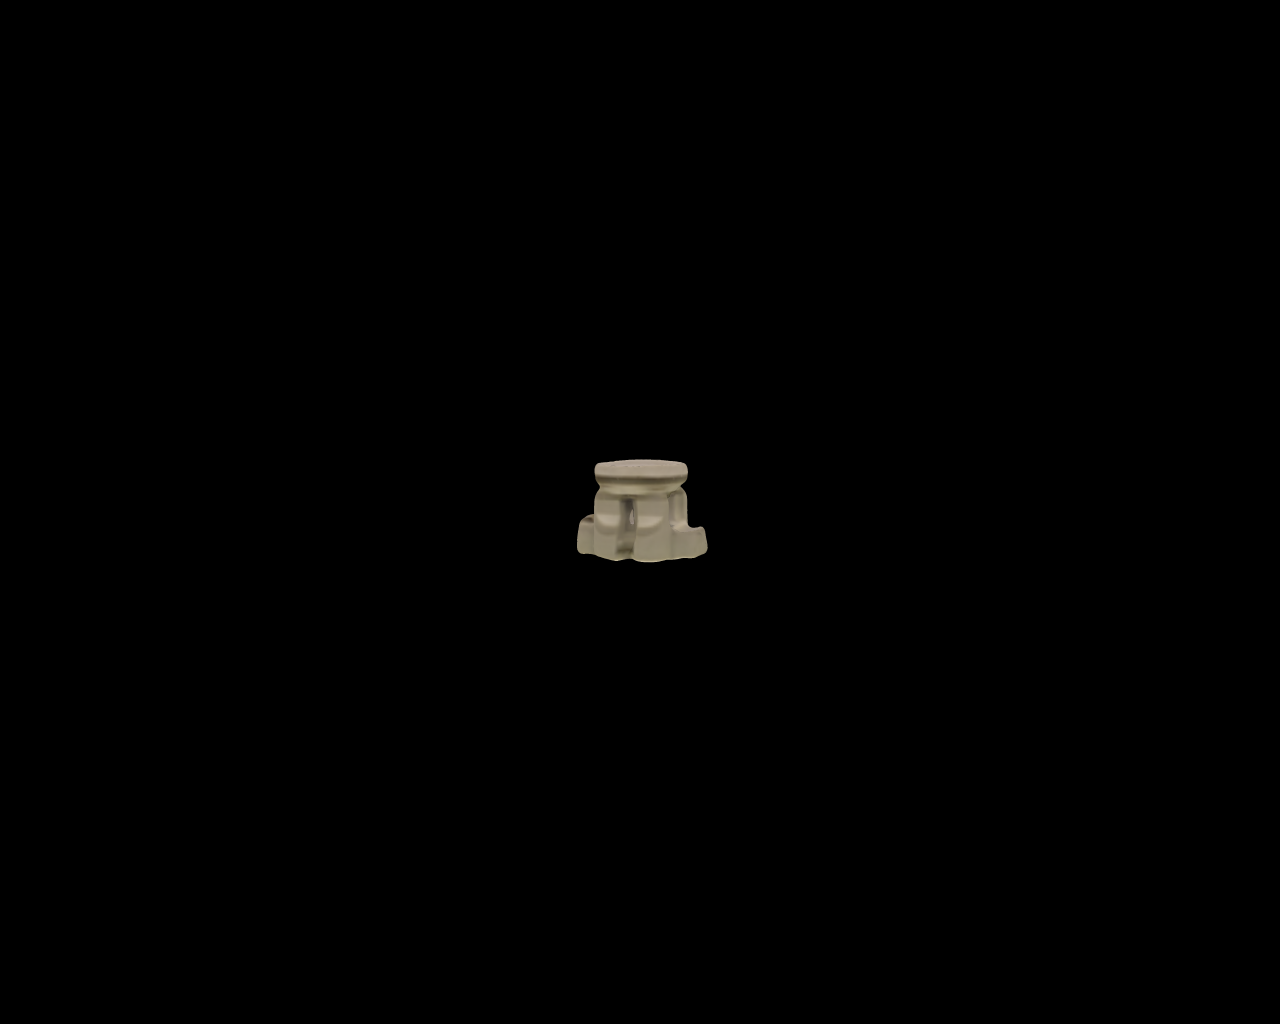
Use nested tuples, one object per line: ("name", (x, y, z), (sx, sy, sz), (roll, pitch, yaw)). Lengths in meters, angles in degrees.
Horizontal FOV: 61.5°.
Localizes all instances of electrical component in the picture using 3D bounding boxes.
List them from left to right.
("electrical component", (0.001, -0.003, 0.650), (0.078, 0.057, 0.058), (3, 8, 22))
